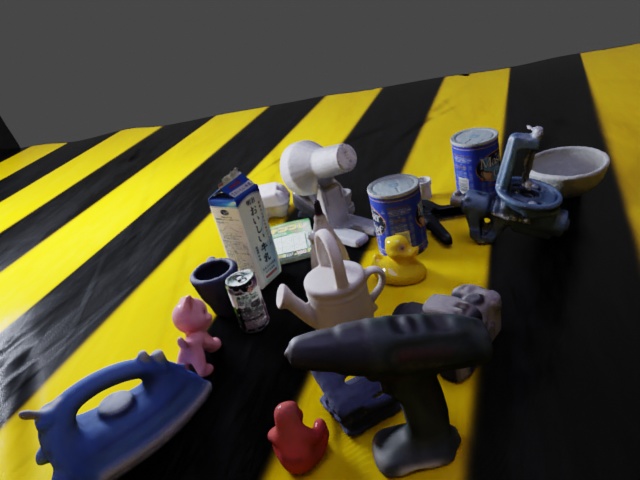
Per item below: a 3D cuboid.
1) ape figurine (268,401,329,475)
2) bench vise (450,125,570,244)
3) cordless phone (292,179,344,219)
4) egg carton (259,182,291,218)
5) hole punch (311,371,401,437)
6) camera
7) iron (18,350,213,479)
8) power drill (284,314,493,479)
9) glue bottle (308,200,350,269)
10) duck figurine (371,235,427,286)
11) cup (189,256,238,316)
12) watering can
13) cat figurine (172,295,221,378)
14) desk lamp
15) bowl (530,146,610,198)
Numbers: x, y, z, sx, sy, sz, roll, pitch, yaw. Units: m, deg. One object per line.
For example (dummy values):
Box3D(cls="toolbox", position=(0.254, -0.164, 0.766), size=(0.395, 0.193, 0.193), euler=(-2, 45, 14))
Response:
Box3D(cls="ape figurine", position=(-0.032, 0.244, 0.730), size=(0.077, 0.092, 0.076), euler=(-3, 29, 20))
Box3D(cls="bench vise", position=(0.346, -0.096, 1.057), size=(0.207, 0.220, 0.121), euler=(-10, 28, 8))
Box3D(cls="cordless phone", position=(-0.015, -0.153, 1.372), size=(0.094, 0.185, 0.148), euler=(0, 31, 26))
Box3D(cls="egg carton", position=(-0.148, -0.093, 1.447), size=(0.150, 0.069, 0.107), euler=(-12, 27, 3))
Box3D(cls="hole punch", position=(0.054, 0.194, 0.786), size=(0.109, 0.091, 0.100), euler=(-24, 29, -19))
Box3D(cls="camera", position=(0.183, 0.119, 0.857), size=(0.136, 0.101, 0.143), euler=(11, 36, 39))
Box3D(cls="iron", position=(-0.284, 0.231, 0.817), size=(0.259, 0.142, 0.118), euler=(-31, 32, -30))
Box3D(cls="power drill", position=(0.091, 0.176, 0.674), size=(0.229, 0.209, 0.075), euler=(-15, 27, -2))
Box3D(cls="glue bottle", position=(0.010, 0.004, 1.076), size=(0.078, 0.173, 0.037), euler=(-31, 32, -30))
Box3D(cls="duck figurine", position=(0.141, 0.031, 1.060), size=(0.104, 0.086, 0.078), euler=(5, 33, 32))
Box3D(cls="cup", position=(-0.193, 0.089, 1.095), size=(0.092, 0.095, 0.117), euler=(-19, 28, -9))
Box3D(cls="watering can", position=(0.019, 0.076, 0.912), size=(0.173, 0.194, 0.100), euler=(-30, 31, -29))
Box3D(cls="cat figurine", position=(-0.217, 0.151, 0.964), size=(0.067, 0.118, 0.127), euler=(-11, 27, 6))
Box3D(cls="desk lamp", position=(0.025, -0.112, 1.245), size=(0.202, 0.214, 0.118), euler=(15, 39, 43))
Box3D(cls="bowl", position=(0.519, -0.134, 1.209), size=(0.167, 0.075, 0.167), euler=(-11, 27, 6))
